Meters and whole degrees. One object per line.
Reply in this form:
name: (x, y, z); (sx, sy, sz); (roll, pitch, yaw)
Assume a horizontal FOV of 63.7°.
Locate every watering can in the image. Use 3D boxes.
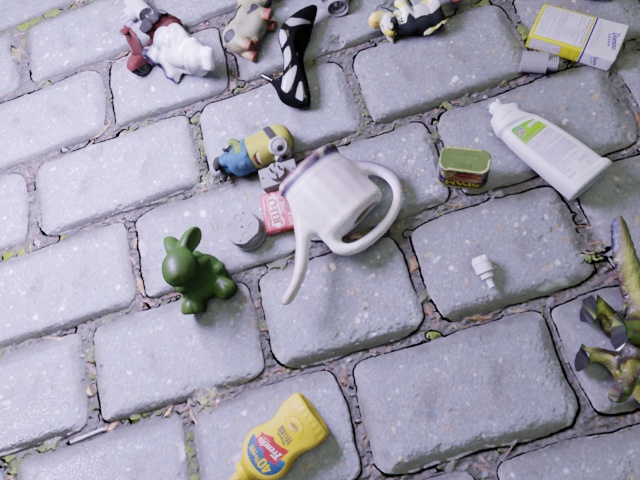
watering can: (0.003, -0.052, 1.025); (0.350, 0.102, 0.226); (-40, 75, -14)

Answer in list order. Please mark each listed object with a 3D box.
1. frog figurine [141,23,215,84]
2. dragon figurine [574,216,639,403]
frog figurine: (-0.312, -0.445, 1.210); (0.159, 0.135, 0.125); (-5, 42, 30)
dragon figurine: (0.579, 0.178, 0.862); (0.243, 0.121, 0.415); (17, 78, -1)
